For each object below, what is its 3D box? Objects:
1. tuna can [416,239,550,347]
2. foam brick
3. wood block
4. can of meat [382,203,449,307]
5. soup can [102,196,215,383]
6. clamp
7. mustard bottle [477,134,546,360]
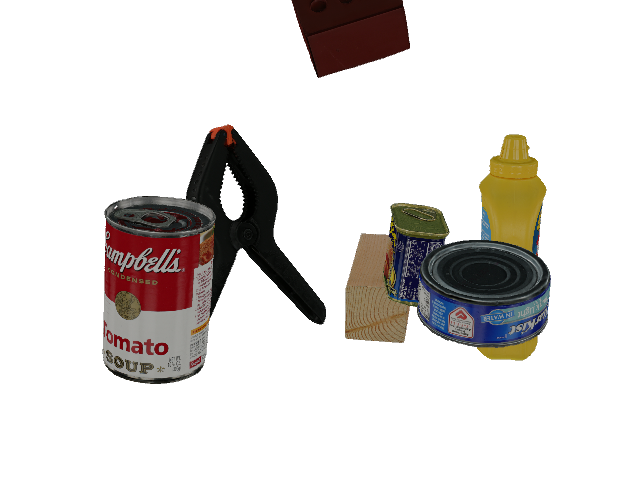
[{"bbox_3d":[0.106,0.033,0.695,0.086,0.034,0.086,-1,28,0],"label":"tuna can"},{"bbox_3d":[0.023,-0.168,0.808,0.078,0.053,0.051,-18,-33,0],"label":"foam brick"},{"bbox_3d":[0.095,0.069,1.643,0.091,0.090,0.206,3,23,7],"label":"wood block"},{"bbox_3d":[0.099,0.015,1.144,0.057,0.084,0.102,6,18,-2],"label":"can of meat"},{"bbox_3d":[-0.103,0.030,0.674,0.068,0.102,0.068,5,20,-2],"label":"soup can"},{"bbox_3d":[-0.068,-0.001,0.992,0.164,0.210,0.036,-4,0,-37],"label":"clamp"},{"bbox_3d":[0.167,0.002,0.941,0.058,0.192,0.096,2,17,9],"label":"mustard bottle"}]
